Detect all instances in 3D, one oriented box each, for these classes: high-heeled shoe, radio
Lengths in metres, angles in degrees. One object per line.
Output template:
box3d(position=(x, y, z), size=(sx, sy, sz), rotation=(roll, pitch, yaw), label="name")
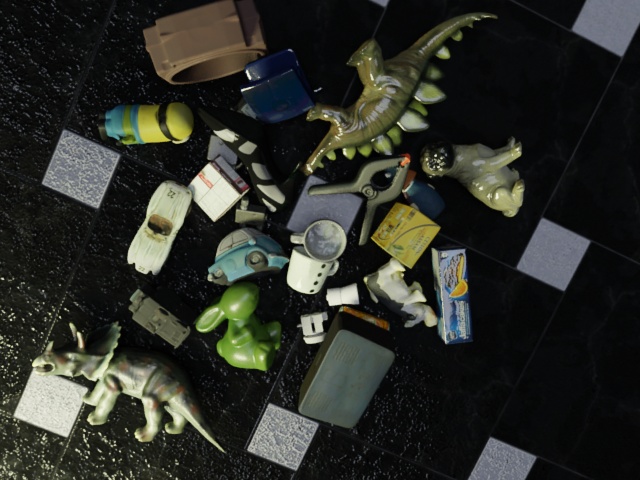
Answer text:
box3d(position=(-0.146, -0.149, 1.038), size=(0.248, 0.086, 0.145), rotation=(30, 124, -17), label="high-heeled shoe")
box3d(position=(0.054, 0.269, 1.098), size=(0.131, 0.073, 0.229), rotation=(21, 115, -7), label="radio")

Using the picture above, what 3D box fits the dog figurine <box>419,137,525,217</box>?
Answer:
box3d(position=(0.304, -0.122, 1.085), size=(0.191, 0.121, 0.172), rotation=(-7, 95, 12), label="dog figurine")

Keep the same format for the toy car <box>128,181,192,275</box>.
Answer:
box3d(position=(-0.319, -0.022, 1.070), size=(0.073, 0.056, 0.201), rotation=(26, 103, -6), label="toy car")

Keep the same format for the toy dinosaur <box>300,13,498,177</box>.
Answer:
box3d(position=(0.133, -0.290, 1.045), size=(0.198, 0.105, 0.471), rotation=(39, 103, -15), label="toy dinosaur")

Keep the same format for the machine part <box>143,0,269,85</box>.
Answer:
box3d(position=(-0.197, -0.348, 0.967), size=(0.201, 0.201, 0.087), rotation=(-15, 99, -1), label="machine part")

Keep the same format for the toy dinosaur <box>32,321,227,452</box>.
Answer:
box3d(position=(-0.355, 0.289, 1.094), size=(0.405, 0.131, 0.192), rotation=(20, 97, -11), label="toy dinosaur")

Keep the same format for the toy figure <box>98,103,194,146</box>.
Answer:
box3d(position=(-0.333, -0.222, 1.034), size=(0.180, 0.089, 0.082), rotation=(-1, 103, -5), label="toy figure")

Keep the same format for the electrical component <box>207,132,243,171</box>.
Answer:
box3d(position=(-0.184, -0.181, 1.069), size=(0.078, 0.045, 0.102), rotation=(17, 96, -6), label="electrical component")

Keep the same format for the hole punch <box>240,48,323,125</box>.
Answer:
box3d(position=(-0.074, -0.266, 0.969), size=(0.142, 0.092, 0.115), rotation=(-19, 126, 13), label="hole punch")

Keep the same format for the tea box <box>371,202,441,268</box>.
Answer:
box3d(position=(0.162, -0.013, 1.045), size=(0.068, 0.170, 0.098), rotation=(35, 96, -5), label="tea box")

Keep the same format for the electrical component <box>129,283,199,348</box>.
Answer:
box3d(position=(-0.313, 0.143, 1.071), size=(0.134, 0.115, 0.058), rotation=(39, 92, -9), label="electrical component")

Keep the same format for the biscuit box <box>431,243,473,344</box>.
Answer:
box3d(position=(0.276, 0.112, 1.122), size=(0.063, 0.059, 0.202), rotation=(-7, 98, -1), label="biscuit box")

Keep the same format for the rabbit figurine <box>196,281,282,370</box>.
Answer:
box3d(position=(-0.158, 0.156, 1.082), size=(0.159, 0.121, 0.170), rotation=(4, 113, 18), label="rabbit figurine")

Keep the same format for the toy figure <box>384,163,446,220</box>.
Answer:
box3d(position=(0.185, -0.105, 1.091), size=(0.154, 0.064, 0.058), rotation=(42, 131, -3), label="toy figure")

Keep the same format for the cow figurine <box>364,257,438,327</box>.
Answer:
box3d(position=(0.169, 0.124, 1.115), size=(0.098, 0.068, 0.167), rotation=(-35, 95, 8), label="cow figurine")

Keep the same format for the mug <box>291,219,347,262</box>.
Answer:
box3d(position=(-0.002, -0.003, 1.071), size=(0.110, 0.107, 0.080), rotation=(-5, 97, 2), label="mug")

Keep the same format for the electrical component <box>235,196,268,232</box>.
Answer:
box3d(position=(-0.136, -0.051, 1.074), size=(0.063, 0.021, 0.094), rotation=(8, 141, -5), label="electrical component")

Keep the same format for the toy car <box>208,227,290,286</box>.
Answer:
box3d(position=(-0.149, 0.029, 1.079), size=(0.162, 0.109, 0.103), rotation=(-20, 74, 14), label="toy car")

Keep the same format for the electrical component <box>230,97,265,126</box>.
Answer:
box3d(position=(-0.112, -0.272, 1.058), size=(0.075, 0.048, 0.119), rotation=(42, 94, -8), label="electrical component")
